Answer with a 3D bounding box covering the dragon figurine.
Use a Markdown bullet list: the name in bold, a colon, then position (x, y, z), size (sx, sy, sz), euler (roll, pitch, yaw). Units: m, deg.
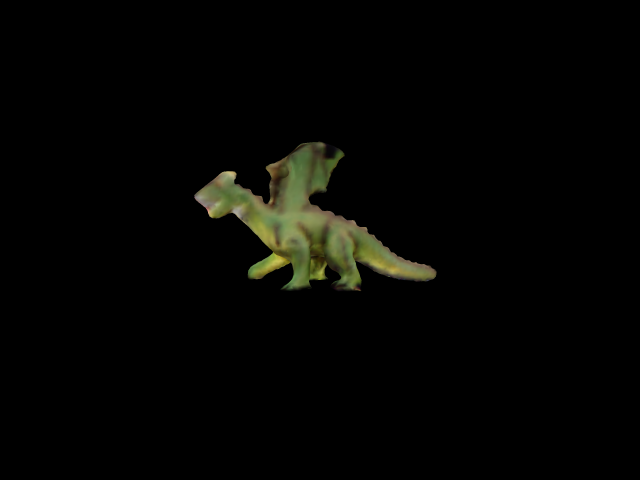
- **dragon figurine**: position (0.003, -0.043, 0.850), size (0.411, 0.243, 0.122), euler (-1, 1, -17)
